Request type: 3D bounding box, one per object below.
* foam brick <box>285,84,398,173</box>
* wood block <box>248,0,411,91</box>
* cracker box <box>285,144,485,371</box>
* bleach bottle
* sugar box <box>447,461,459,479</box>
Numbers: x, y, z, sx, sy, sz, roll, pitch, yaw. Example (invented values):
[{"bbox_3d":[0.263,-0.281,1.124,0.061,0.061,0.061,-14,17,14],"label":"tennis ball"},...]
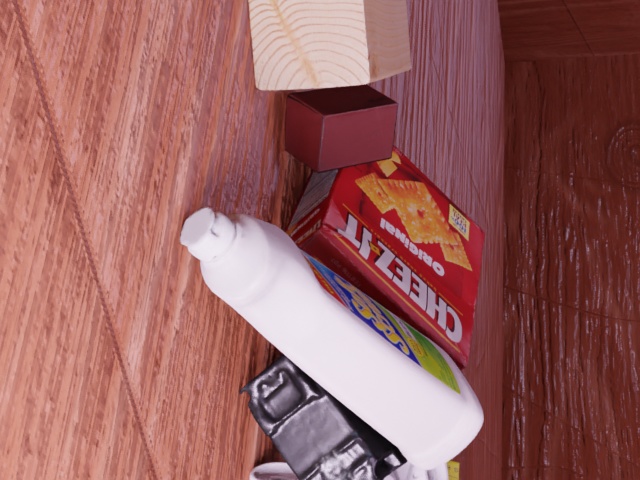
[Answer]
[{"bbox_3d":[0.017,-0.092,0.870,0.078,0.053,0.051,-13,124,-32],"label":"foam brick"},{"bbox_3d":[0.014,-0.177,0.884,0.206,0.090,0.091,-41,128,-72],"label":"wood block"},{"bbox_3d":[0.057,0.010,0.901,0.164,0.072,0.213,42,29,-12],"label":"cracker box"},{"bbox_3d":[0.006,0.059,0.707,0.250,0.068,0.103,39,14,-38],"label":"bleach bottle"},{"bbox_3d":[0.121,0.352,1.252,0.093,0.048,0.176,-42,-144,52],"label":"sugar box"}]
